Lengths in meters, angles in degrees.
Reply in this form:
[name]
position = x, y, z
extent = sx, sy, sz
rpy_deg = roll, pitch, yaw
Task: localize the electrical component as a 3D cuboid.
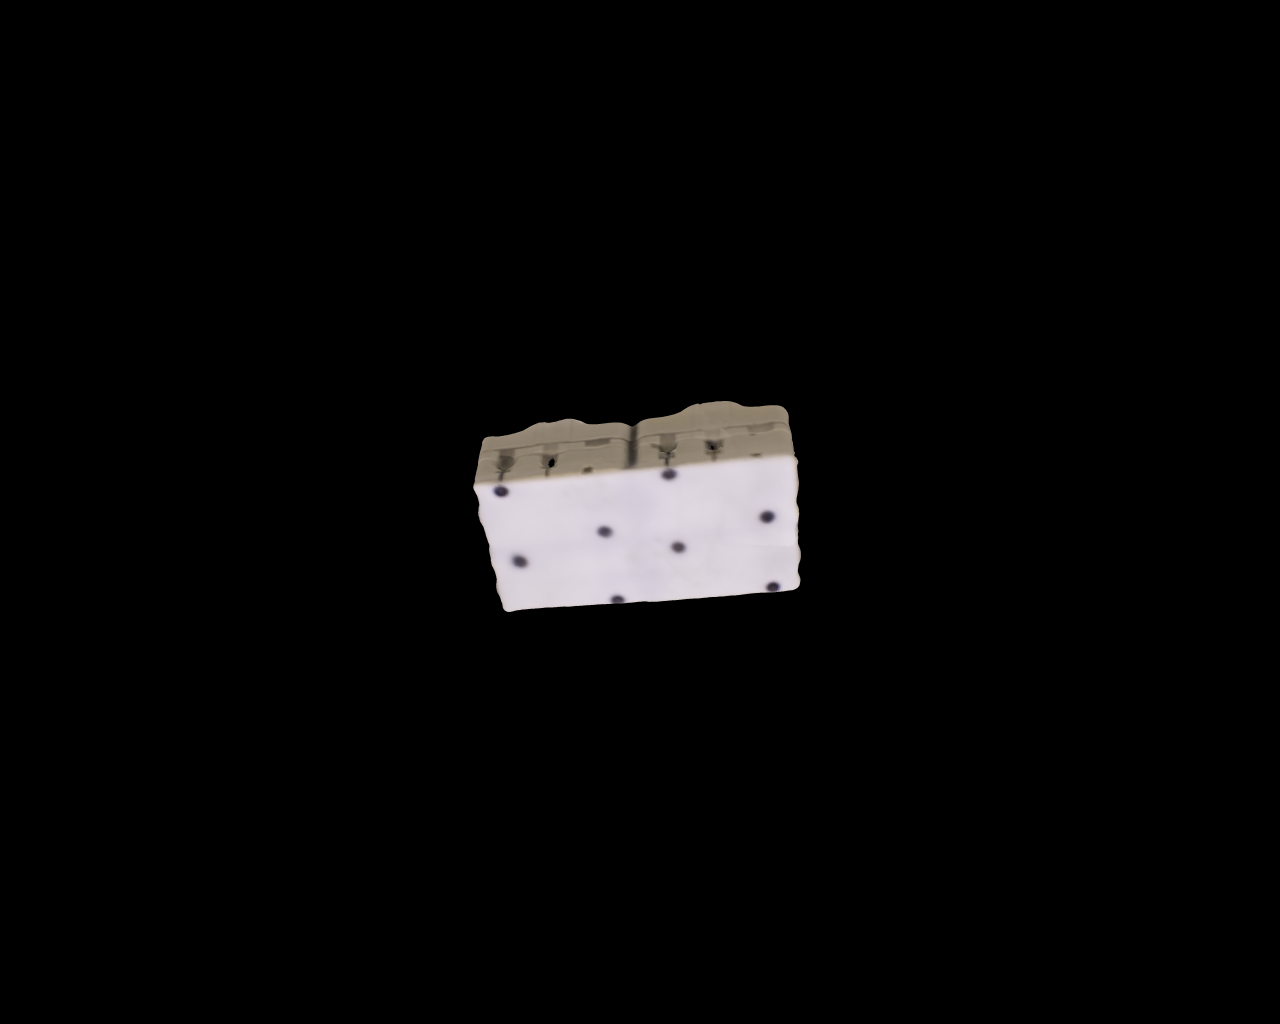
[electrical component]
position = 0.001, -0.003, 0.650
extent = 0.186, 0.105, 0.060
rpy_deg = -5, 37, 4
